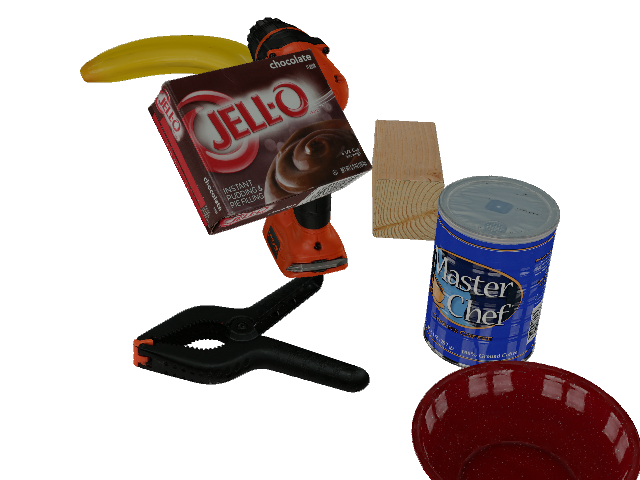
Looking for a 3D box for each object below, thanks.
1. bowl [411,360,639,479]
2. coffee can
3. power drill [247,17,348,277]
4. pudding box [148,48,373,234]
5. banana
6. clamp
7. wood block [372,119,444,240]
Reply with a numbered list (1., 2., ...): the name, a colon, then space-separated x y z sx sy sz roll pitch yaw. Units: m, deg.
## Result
1. bowl: 0.146 0.159 0.773 0.162 0.055 0.162 -1 35 0
2. coffee can: 0.147 0.029 0.935 0.103 0.140 0.103 2 33 -1
3. power drill: -0.022 -0.078 0.871 0.057 0.188 0.184 -9 27 -11
4. pudding box: -0.036 -0.062 0.653 0.113 0.090 0.039 -20 -11 -37
5. banana: -0.132 -0.169 1.019 0.198 0.037 0.069 9 45 18
6. clamp: -0.065 0.097 0.988 0.209 0.036 0.165 -10 37 -20
7. wood block: 0.120 -0.089 1.503 0.091 0.090 0.206 3 29 0
